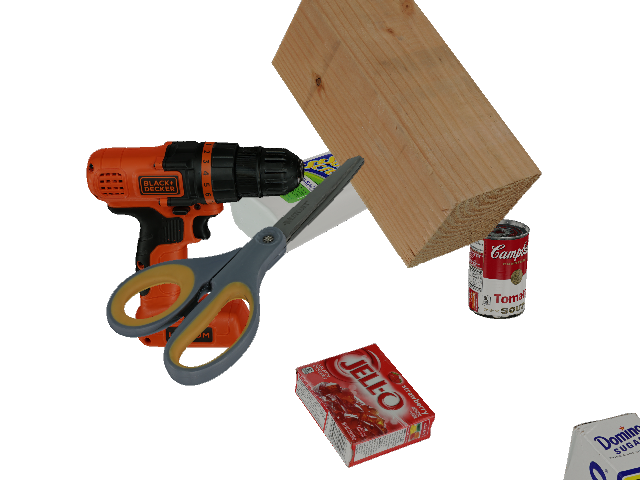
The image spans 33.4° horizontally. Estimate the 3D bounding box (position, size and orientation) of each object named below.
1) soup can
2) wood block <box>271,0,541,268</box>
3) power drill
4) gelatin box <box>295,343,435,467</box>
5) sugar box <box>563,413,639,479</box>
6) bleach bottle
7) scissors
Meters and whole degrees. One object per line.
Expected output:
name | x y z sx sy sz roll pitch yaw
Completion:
soup can | 0.208 0.033 1.254 0.068 0.102 0.068 -1 19 0
wood block | 0.061 -0.095 0.820 0.090 0.206 0.091 -19 -23 -34
power drill | -0.102 0.002 0.932 0.184 0.188 0.057 1 26 7
gelatin box | 0.032 0.123 0.812 0.073 0.030 0.089 -14 41 -25
sugar box | 0.176 0.170 0.502 0.048 0.093 0.176 -9 28 -21
bleach bottle | 0.023 -0.071 1.258 0.250 0.068 0.103 -28 44 -29
scissors | -0.051 0.004 0.627 0.096 0.016 0.201 12 45 17
